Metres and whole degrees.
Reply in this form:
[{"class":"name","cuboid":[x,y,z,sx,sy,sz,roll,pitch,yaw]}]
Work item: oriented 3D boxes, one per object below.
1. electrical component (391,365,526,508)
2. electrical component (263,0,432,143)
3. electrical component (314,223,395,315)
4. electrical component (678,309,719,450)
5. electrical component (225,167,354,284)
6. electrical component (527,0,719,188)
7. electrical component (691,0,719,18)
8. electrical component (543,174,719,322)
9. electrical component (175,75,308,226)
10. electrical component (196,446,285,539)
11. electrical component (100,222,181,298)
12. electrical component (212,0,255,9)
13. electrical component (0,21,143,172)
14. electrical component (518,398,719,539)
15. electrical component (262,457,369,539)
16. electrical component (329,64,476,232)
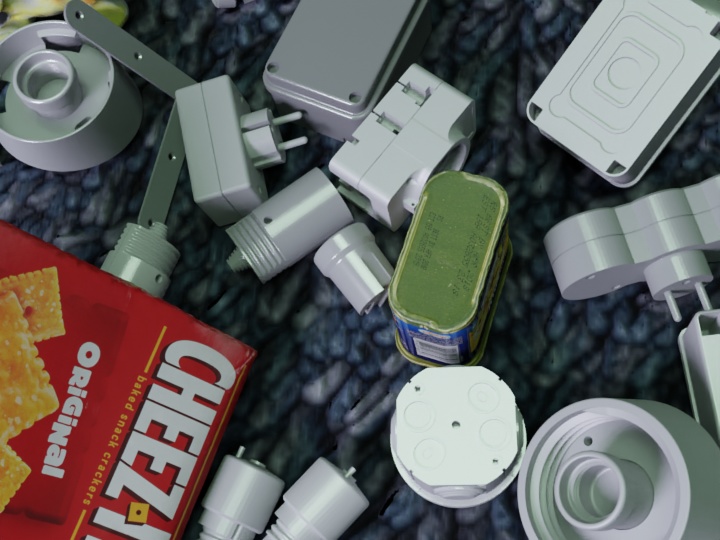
[{"class":"electrical component","cuboid":[0.057,0.095,0.625,0.080,0.051,0.080,-2,70,6]},{"class":"electrical component","cuboid":[-0.006,-0.149,0.717,0.078,0.057,0.113,22,74,14]},{"class":"electrical component","cuboid":[0.000,0.000,0.672,0.040,0.040,0.046,-36,75,-6]},{"class":"electrical component","cuboid":[0.247,0.074,0.606,0.109,0.056,0.108,-7,70,4]},{"class":"electrical component","cuboid":[-0.049,-0.025,0.684,0.081,0.043,0.043,-35,70,-6]},{"class":"electrical component","cuboid":[0.167,-0.116,0.666,0.078,0.057,0.113,39,102,18]},{"class":"electrical component","cuboid":[0.223,-0.192,0.712,0.079,0.043,0.077,-41,71,-8]},{"class":"electrical component","cuboid":[0.187,-0.005,0.644,0.138,0.052,0.073,-16,70,0]},{"class":"electrical component","cuboid":[-0.072,-0.083,0.702,0.076,0.047,0.083,-16,69,7]},{"class":"electrical component","cuboid":[-0.075,0.145,0.628,0.040,0.040,0.078,22,75,14]},{"class":"electrical component","cuboid":[-0.144,0.006,0.684,0.043,0.043,0.081,21,74,13]},{"class":"electrical component","cuboid":[-0.082,-0.213,0.756,0.055,0.048,0.066,-23,69,-10]},{"class":"electrical component","cuboid":[-0.202,-0.116,0.722,0.099,0.064,0.099,-1,71,3]},{"class":"electrical component","cuboid":[0.136,0.120,0.576,0.108,0.060,0.108,-12,70,36]},{"class":"electrical component","cuboid":[-0.030,0.144,0.623,0.040,0.040,0.078,41,80,18]},{"class":"electrical component","cuboid":[0.032,-0.076,0.689,0.056,0.050,0.089,36,78,18]}]
